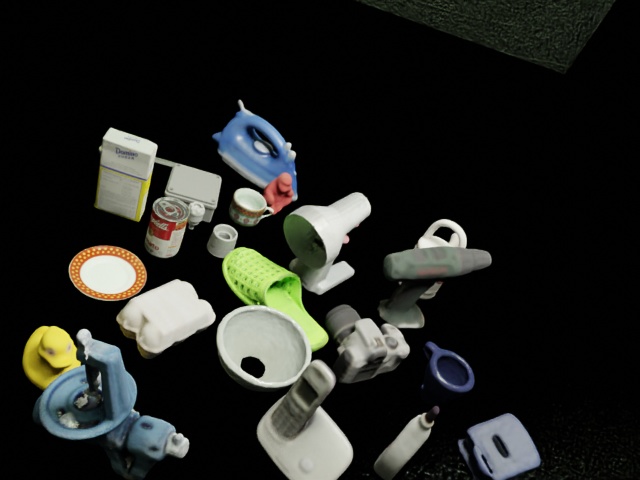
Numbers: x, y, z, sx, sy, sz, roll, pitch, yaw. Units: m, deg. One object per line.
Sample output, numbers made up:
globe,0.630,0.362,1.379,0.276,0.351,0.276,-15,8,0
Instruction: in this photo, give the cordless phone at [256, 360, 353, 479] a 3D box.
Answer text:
cordless phone,-0.006,0.277,0.855,0.147,0.185,0.094,42,40,19

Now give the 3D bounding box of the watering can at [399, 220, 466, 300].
watering can,0.263,0.032,1.296,0.101,0.194,0.173,31,37,5

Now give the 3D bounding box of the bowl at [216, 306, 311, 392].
bowl,-0.104,0.197,0.980,0.168,0.074,0.167,17,38,-14

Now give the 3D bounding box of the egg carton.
egg carton,-0.258,0.131,0.968,0.107,0.069,0.151,42,40,18

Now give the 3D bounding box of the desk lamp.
desk lamp,0.011,0.004,1.160,0.117,0.213,0.204,43,40,19

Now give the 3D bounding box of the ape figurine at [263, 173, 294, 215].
ape figurine,-0.094,-0.117,1.339,0.078,0.092,0.076,2,44,-29

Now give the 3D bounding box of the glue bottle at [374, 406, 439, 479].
glue bottle,0.146,0.315,0.913,0.037,0.173,0.078,38,39,14

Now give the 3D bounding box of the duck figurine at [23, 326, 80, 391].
duck figurine,-0.390,0.161,0.839,0.078,0.086,0.104,-12,52,-40

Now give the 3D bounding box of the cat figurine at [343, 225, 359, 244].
cat figurine,0.049,-0.052,1.328,0.128,0.117,0.067,-7,49,-36

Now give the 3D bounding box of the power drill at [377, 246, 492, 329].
power drill,0.217,0.091,1.188,0.230,0.208,0.075,5,42,-27

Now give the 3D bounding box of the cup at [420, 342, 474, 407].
cup,0.222,0.261,1.086,0.092,0.095,0.117,-10,51,-39

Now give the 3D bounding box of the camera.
camera,0.081,0.183,1.086,0.144,0.100,0.136,-5,48,-35

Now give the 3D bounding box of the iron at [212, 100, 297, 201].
iron,-0.133,-0.221,1.396,0.258,0.141,0.119,38,38,13

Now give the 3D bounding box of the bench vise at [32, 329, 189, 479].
bench vise,-0.263,0.207,0.752,0.208,0.219,0.121,15,39,-15

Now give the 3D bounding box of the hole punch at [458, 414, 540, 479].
hole punch,0.316,0.376,1.012,0.101,0.091,0.108,1,44,-30
